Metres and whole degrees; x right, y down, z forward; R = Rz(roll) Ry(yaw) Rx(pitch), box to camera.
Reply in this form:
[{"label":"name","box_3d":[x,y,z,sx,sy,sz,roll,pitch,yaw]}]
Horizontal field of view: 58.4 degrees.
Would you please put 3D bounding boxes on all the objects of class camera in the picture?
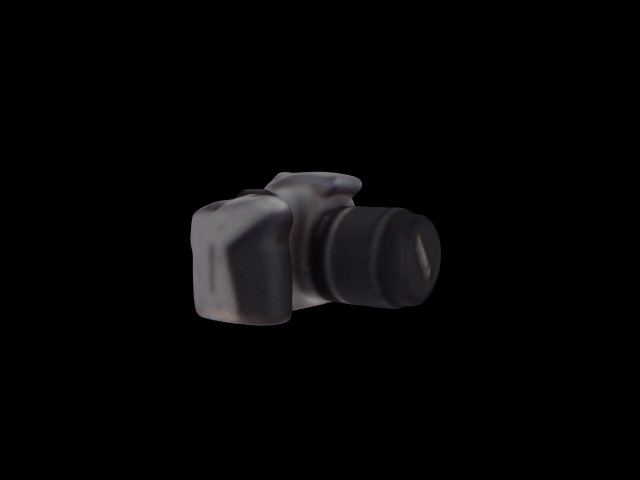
[{"label":"camera","box_3d":[0.004,0.001,0.400,0.136,0.101,0.144,3,5,37]}]
